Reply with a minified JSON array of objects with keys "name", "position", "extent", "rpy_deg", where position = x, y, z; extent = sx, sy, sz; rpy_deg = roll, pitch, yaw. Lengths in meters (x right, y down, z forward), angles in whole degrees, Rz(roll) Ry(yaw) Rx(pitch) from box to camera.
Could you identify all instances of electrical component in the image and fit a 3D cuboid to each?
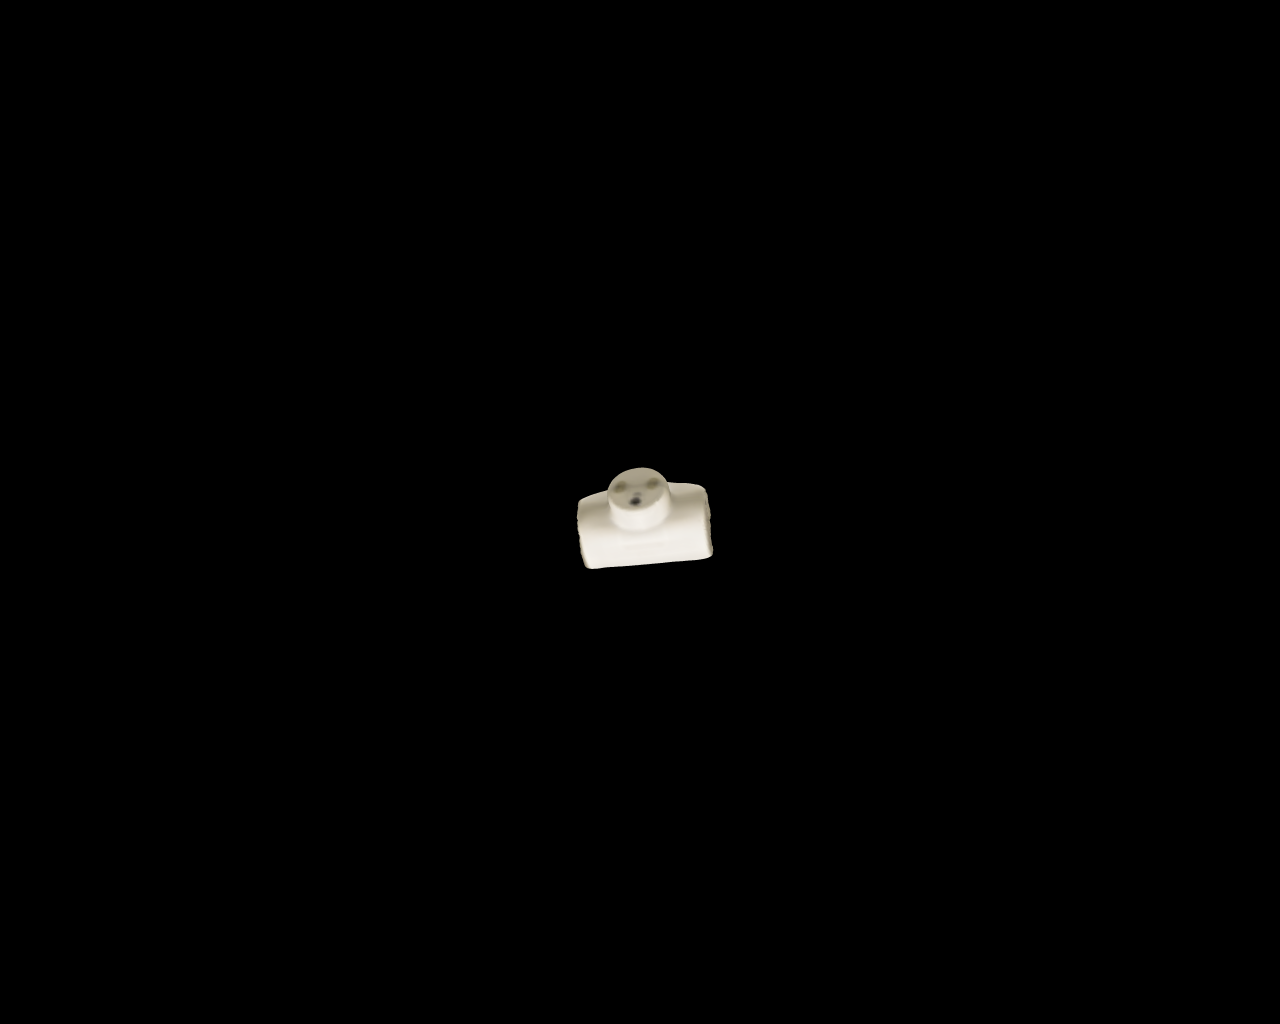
[{"name":"electrical component","position":[0.001,-0.003,0.650],"extent":[0.077,0.043,0.079],"rpy_deg":[-6,-43,7]}]
